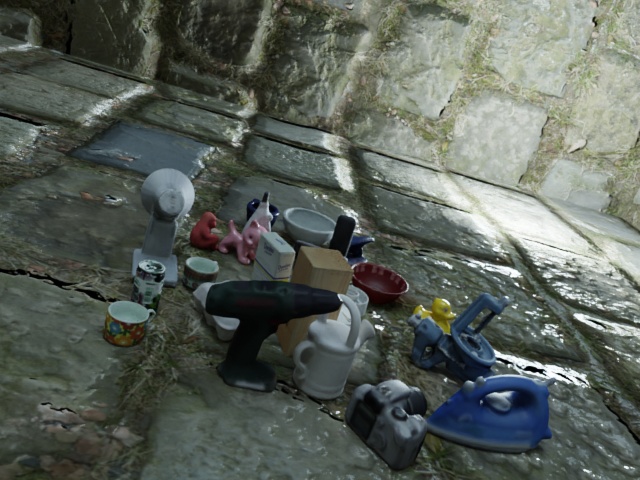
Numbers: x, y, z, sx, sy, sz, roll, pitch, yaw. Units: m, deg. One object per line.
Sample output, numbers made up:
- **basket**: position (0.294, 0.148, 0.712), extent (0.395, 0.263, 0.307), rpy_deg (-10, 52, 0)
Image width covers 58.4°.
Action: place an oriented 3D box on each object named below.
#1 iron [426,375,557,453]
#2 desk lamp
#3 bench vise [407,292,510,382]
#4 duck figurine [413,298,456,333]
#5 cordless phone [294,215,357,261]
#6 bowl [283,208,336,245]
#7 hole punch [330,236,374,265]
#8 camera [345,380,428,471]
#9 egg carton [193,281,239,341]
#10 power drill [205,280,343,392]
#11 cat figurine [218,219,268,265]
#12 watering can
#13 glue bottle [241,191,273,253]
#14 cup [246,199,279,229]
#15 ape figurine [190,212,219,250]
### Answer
- **iron**: position (0.328, 0.309, 1.082), extent (0.259, 0.141, 0.118), rpy_deg (9, 24, -22)
- **desk lamp**: position (-0.346, -0.038, 1.278), extent (0.118, 0.213, 0.202), rpy_deg (9, 24, -20)
- **bench vise**: position (0.298, 0.197, 1.217), extent (0.207, 0.220, 0.121), rpy_deg (16, 22, -5)
- **duck figurine**: position (0.286, 0.184, 1.418), extent (0.104, 0.086, 0.078), rpy_deg (28, 24, 22)
- **cordless phone**: position (0.014, 0.005, 1.493), extent (0.147, 0.185, 0.094), rpy_deg (19, 22, 2)
- **bowl**: position (-0.036, -0.028, 1.680), extent (0.167, 0.075, 0.167), rpy_deg (16, 22, -6)
- **hole punch**: position (0.086, 0.016, 1.650), extent (0.100, 0.091, 0.109), rpy_deg (33, 26, 33)
- **camera**: position (0.140, 0.303, 1.004), extent (0.137, 0.101, 0.142), rpy_deg (-3, 30, -42)
- **egg carton**: position (-0.188, 0.141, 1.171), extent (0.107, 0.069, 0.149), rpy_deg (-3, 30, -42)
- **power drill**: position (-0.096, 0.160, 1.012), extent (0.230, 0.208, 0.075), rpy_deg (13, 23, -12)
- **cat figurine**: position (-0.185, -0.007, 1.456), extent (0.127, 0.118, 0.067), rpy_deg (25, 23, 17)
- **watering can**: position (0.027, 0.187, 1.064), extent (0.100, 0.194, 0.173), rpy_deg (27, 24, 21)
- **glue bottle**: position (-0.158, -0.047, 1.498), extent (0.078, 0.173, 0.037), rpy_deg (6, 25, -28)
- **cup**: position (-0.175, -0.058, 1.615), extent (0.092, 0.095, 0.117), rpy_deg (5, 26, -30)
- **ape figurine**: position (-0.288, -0.027, 1.458), extent (0.076, 0.092, 0.077), rpy_deg (8, 24, -23)
